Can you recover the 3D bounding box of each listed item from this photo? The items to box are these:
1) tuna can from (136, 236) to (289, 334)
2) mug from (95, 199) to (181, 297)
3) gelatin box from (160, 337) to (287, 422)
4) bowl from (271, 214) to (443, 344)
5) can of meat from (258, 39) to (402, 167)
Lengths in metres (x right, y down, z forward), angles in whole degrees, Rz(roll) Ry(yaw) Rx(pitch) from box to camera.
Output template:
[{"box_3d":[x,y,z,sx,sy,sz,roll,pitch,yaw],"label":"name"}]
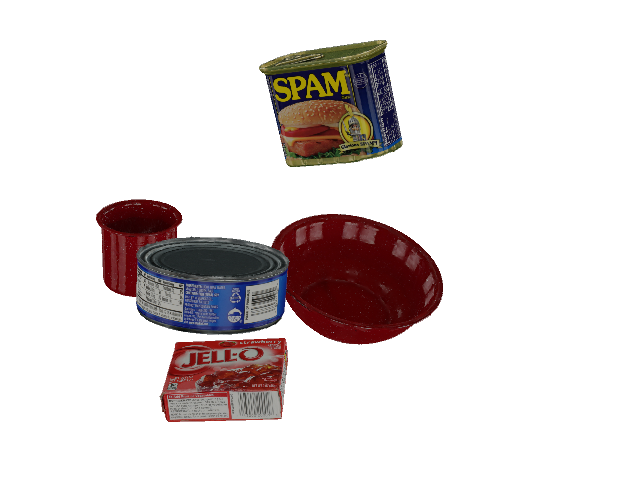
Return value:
[{"box_3d":[-0.061,0.025,0.604,0.086,0.034,0.086,4,14,-1],"label":"tuna can"},{"box_3d":[-0.208,0.005,1.189,0.093,0.081,0.117,-19,34,-39],"label":"mug"},{"box_3d":[-0.071,0.104,0.809,0.089,0.030,0.073,-2,25,3],"label":"gelatin box"},{"box_3d":[0.028,0.045,0.984,0.162,0.055,0.162,10,36,-7],"label":"bowl"},{"box_3d":[0.010,-0.107,0.845,0.102,0.084,0.057,-2,21,33],"label":"can of meat"}]
